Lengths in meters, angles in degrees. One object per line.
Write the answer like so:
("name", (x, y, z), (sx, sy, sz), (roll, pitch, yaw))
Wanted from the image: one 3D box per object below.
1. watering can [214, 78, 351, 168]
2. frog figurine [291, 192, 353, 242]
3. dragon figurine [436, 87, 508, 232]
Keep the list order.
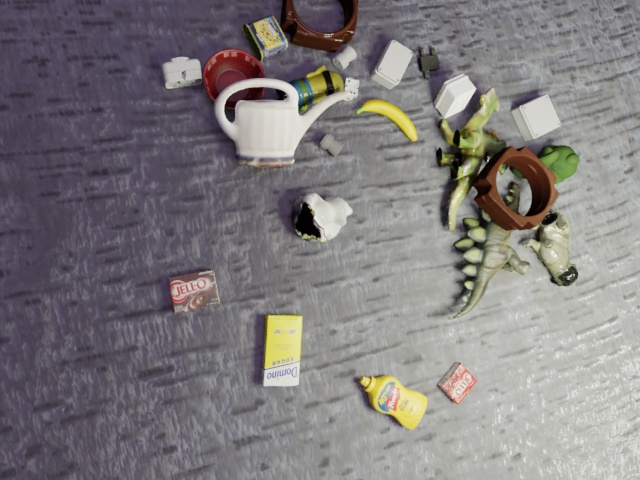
("watering can", (-0.093, -0.292, 1.307), (0.348, 0.105, 0.221), (-1, 109, -15))
("frog figurine", (0.004, -0.069, 1.361), (0.137, 0.120, 0.162), (50, 40, 1))
("dragon figurine", (0.461, -0.233, 1.490), (0.243, 0.122, 0.408), (-3, 97, -23))
